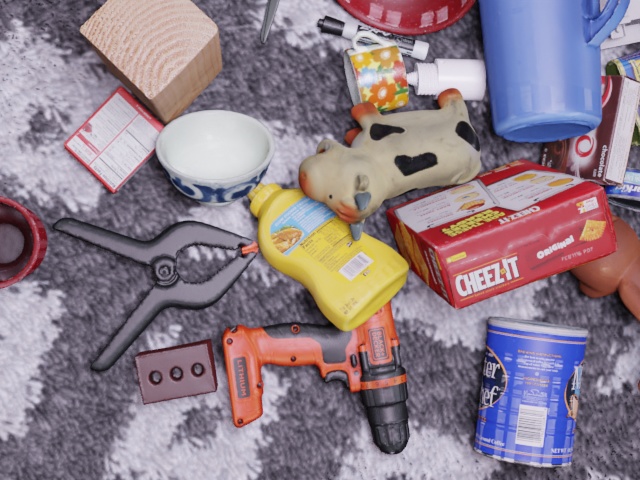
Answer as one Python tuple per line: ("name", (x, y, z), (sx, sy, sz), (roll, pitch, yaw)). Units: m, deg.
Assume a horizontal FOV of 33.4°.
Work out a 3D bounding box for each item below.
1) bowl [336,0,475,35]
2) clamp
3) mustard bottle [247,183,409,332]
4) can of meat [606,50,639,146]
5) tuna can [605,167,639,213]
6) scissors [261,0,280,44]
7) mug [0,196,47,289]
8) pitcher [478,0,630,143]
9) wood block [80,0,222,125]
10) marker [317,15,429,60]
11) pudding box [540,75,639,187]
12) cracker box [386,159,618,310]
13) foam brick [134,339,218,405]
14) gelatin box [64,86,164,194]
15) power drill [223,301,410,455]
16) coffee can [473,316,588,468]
("bowl", (0.087, -0.288, 1.096), (0.162, 0.162, 0.055), (18, 56, -3))
("clamp", (-0.170, 0.026, 1.119), (0.210, 0.036, 0.164), (-22, 90, -4))
("mustard bottle", (-0.007, 0.002, 1.098), (0.096, 0.058, 0.192), (-40, 68, -22))
("can of meat", (0.362, -0.158, 1.140), (0.084, 0.057, 0.102), (-18, 91, -2))
("tuna can", (0.343, -0.050, 1.124), (0.086, 0.086, 0.034), (15, 88, -3))
("scissors", (-0.049, -0.320, 1.135), (0.096, 0.016, 0.202), (34, 103, 20))
("mug", (-0.335, -0.005, 1.087), (0.117, 0.081, 0.093), (34, 88, -3))
("pitcher", (0.230, -0.228, 1.073), (0.145, 0.149, 0.243), (-2, 83, 0))
("wood block", (-0.156, -0.184, 1.036), (0.091, 0.206, 0.090), (43, 87, -2))
("marker", (0.056, -0.217, 1.142), (0.121, 0.020, 0.020), (15, 89, -3))
("pudding box", (0.282, -0.115, 1.117), (0.039, 0.090, 0.113), (9, 90, -36))
("cracker box", (0.170, -0.010, 1.049), (0.164, 0.214, 0.072), (-20, 104, -4))
("foam brick", (-0.148, 0.137, 1.112), (0.078, 0.051, 0.053), (-11, 90, -3))
("gelatin box", (-0.212, -0.104, 1.121), (0.073, 0.030, 0.089), (44, 87, -4))
("power drill", (-0.003, 0.145, 1.119), (0.187, 0.057, 0.184), (-9, 86, -6))
("coffee can", (0.218, 0.155, 1.107), (0.102, 0.103, 0.140), (7, 90, -3))
